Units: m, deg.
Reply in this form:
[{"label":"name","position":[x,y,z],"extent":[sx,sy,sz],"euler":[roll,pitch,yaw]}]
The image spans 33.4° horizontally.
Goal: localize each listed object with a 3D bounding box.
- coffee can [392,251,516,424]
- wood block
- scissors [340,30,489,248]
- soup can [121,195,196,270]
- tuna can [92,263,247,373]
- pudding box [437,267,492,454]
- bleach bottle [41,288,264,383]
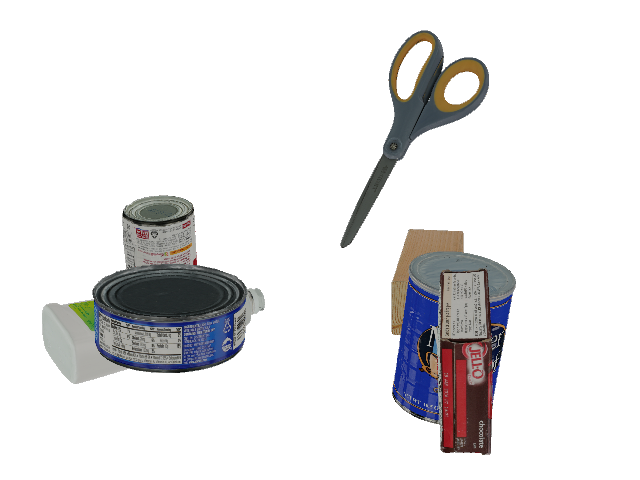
[{"label":"coffee can","position":[0.129,0.094,1.047],"extent":[0.103,0.140,0.103],"euler":[5,23,-2]},{"label":"wood block","position":[0.166,0.062,1.631],"extent":[0.091,0.090,0.206],"euler":[3,23,11]},{"label":"scissors","position":[0.084,-0.083,0.910],"extent":[0.096,0.202,0.016],"euler":[10,-11,20]},{"label":"soup can","position":[-0.151,0.016,1.015],"extent":[0.068,0.102,0.068],"euler":[0,24,0]},{"label":"tuna can","position":[-0.084,0.043,0.600],"extent":[0.086,0.034,0.086],"euler":[2,18,-1]},{"label":"pudding box","position":[0.102,0.082,0.753],"extent":[0.039,0.090,0.113],"euler":[0,24,5]},{"label":"bleach bottle","position":[-0.183,0.091,1.227],"extent":[0.250,0.068,0.103],"euler":[-13,33,-31]}]
